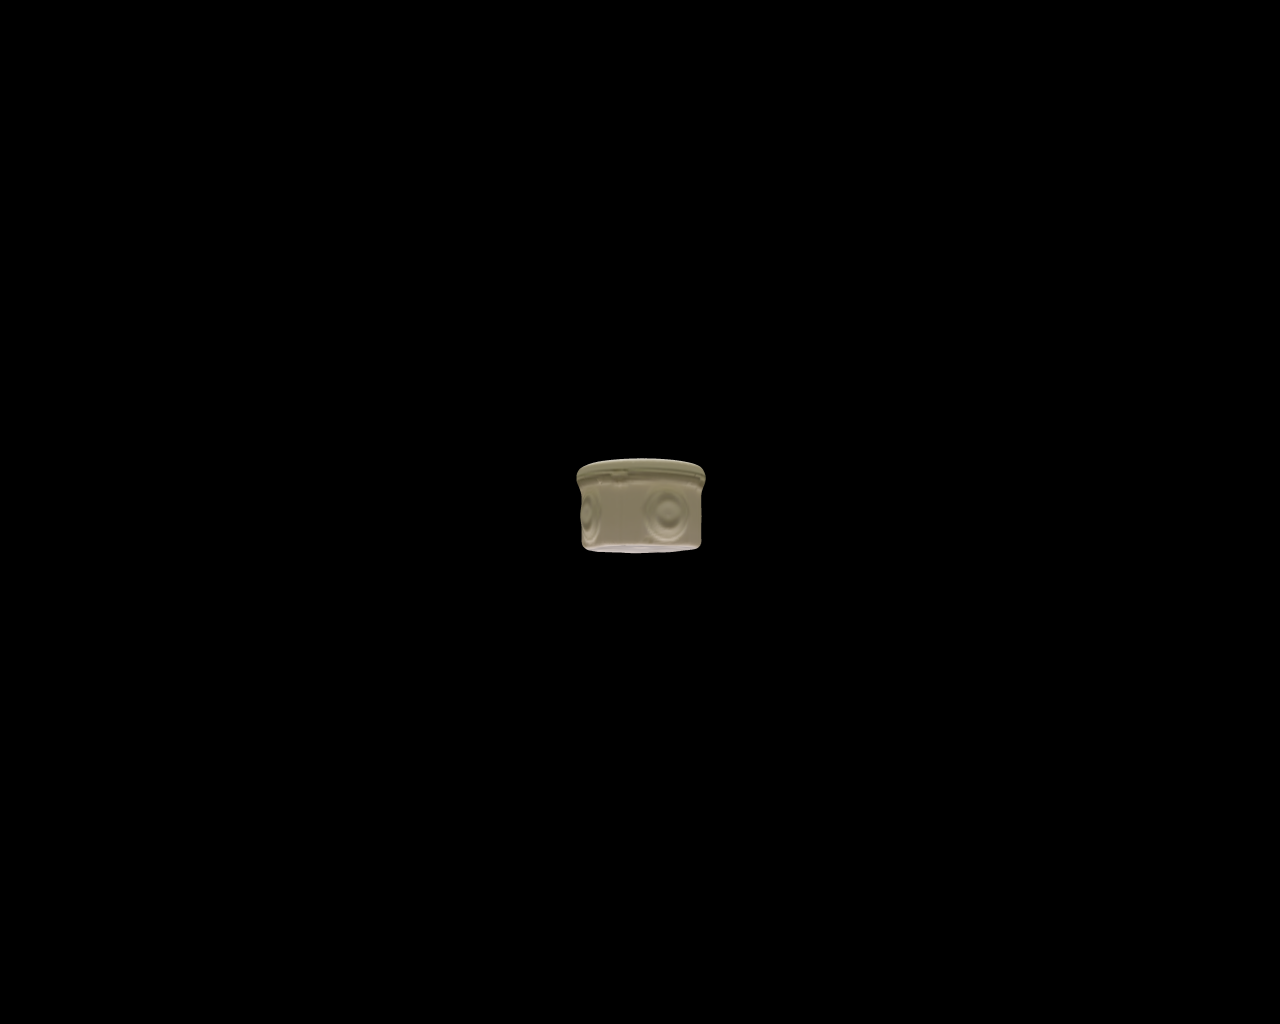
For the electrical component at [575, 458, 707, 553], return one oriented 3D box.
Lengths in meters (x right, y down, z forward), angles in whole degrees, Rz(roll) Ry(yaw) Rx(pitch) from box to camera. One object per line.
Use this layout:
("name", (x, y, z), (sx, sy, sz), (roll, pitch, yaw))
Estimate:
("electrical component", (0.001, -0.003, 0.650), (0.080, 0.051, 0.080), (0, -7, 0))
